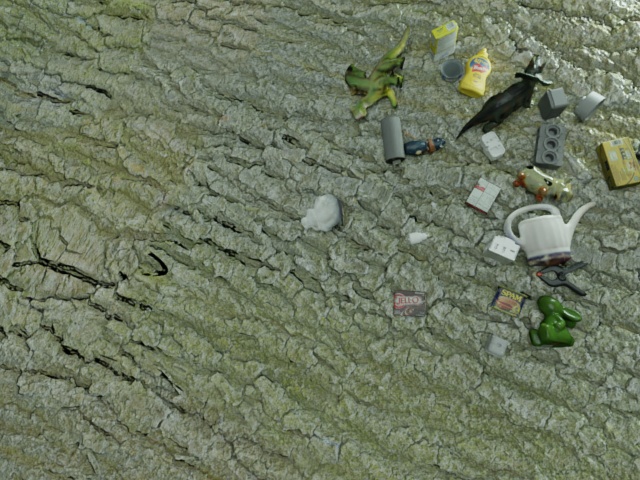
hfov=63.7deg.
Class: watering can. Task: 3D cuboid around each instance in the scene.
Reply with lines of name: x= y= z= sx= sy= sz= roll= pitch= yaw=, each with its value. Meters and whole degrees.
watering can: x=0.821 y=-0.025 z=1.798 sx=0.348 sy=0.103 sz=0.227 roll=-8 pitch=75 yaw=-2

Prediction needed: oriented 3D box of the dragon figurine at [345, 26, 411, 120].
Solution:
dragon figurine: x=0.212 y=-0.654 z=2.026 sx=0.243 sy=0.121 sz=0.414 roll=9 pitch=78 yaw=18

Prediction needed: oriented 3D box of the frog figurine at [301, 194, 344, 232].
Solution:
frog figurine: x=0.006 y=-0.097 z=1.926 sx=0.160 sy=0.123 sz=0.137 roll=-12 pitch=97 yaw=-5
